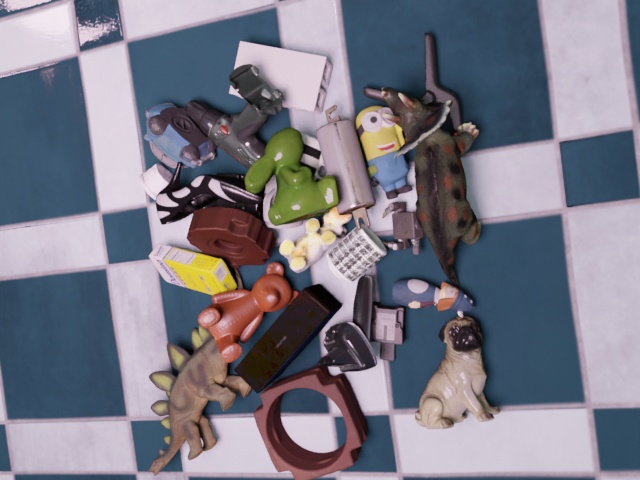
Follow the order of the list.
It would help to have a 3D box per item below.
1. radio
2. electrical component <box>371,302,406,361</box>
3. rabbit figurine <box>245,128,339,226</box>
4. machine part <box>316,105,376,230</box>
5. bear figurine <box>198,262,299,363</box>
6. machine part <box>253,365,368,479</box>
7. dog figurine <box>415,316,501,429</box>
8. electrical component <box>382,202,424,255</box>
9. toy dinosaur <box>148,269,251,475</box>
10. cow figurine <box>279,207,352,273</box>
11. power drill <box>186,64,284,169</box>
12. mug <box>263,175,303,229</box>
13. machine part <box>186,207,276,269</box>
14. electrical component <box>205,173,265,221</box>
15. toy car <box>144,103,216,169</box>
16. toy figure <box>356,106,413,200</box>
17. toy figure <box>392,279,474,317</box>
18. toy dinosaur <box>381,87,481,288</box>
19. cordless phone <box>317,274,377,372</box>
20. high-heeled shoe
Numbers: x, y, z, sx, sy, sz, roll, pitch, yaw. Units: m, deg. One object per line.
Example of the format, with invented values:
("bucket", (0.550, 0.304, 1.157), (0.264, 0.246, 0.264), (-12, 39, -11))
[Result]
("radio", (-0.060, 0.193, 1.084), (0.073, 0.131, 0.229), (44, 104, 10))
("electrical component", (0.132, 0.185, 1.074), (0.075, 0.047, 0.119), (7, 94, 16))
("rabbit figurine", (-0.061, -0.118, 0.996), (0.159, 0.121, 0.170), (-17, 87, -7))
("machine part", (0.049, -0.137, 1.025), (0.079, 0.079, 0.243), (-18, 85, 16))
("bear figurine", (-0.134, 0.138, 1.080), (0.196, 0.132, 0.120), (-28, 101, -6))
("machine part", (-0.017, 0.374, 1.107), (0.201, 0.087, 0.201), (-25, 88, 16))
("dog figurine", (0.243, 0.253, 1.030), (0.172, 0.121, 0.190), (-18, 74, 13))
("electrical component", (0.159, -0.024, 1.044), (0.078, 0.045, 0.102), (11, 105, 58))
("toy dinosaur", (-0.254, 0.294, 1.163), (0.199, 0.105, 0.471), (32, 90, 16))
("cow figurine", (0.000, -0.003, 1.086), (0.167, 0.098, 0.068), (-40, 76, -5))
("power drill", (-0.169, -0.249, 1.074), (0.232, 0.086, 0.207), (44, 139, 2))
("mug", (-0.082, -0.081, 1.080), (0.081, 0.109, 0.107), (8, 105, 31))
("machine part", (-0.180, -0.002, 1.087), (0.180, 0.179, 0.056), (5, 62, 16))
("electrical component", (-0.177, -0.083, 1.141), (0.134, 0.058, 0.114), (4, 92, 15))
("toy car", (-0.308, -0.209, 1.157), (0.161, 0.109, 0.103), (45, 127, -2))
("toy figure", (0.120, -0.169, 1.039), (0.089, 0.082, 0.180), (-8, 102, 56))
("toy figure", (0.217, 0.109, 1.034), (0.155, 0.057, 0.064), (5, 69, 19))
("toy dinosaur", (0.210, -0.085, 0.948), (0.131, 0.192, 0.404), (-9, 96, 35))
("cordless phone", (0.061, 0.165, 1.068), (0.089, 0.146, 0.184), (13, 71, -13))
("high-heeled shoe", (-0.233, -0.066, 1.089), (0.249, 0.086, 0.145), (22, 104, 26))
